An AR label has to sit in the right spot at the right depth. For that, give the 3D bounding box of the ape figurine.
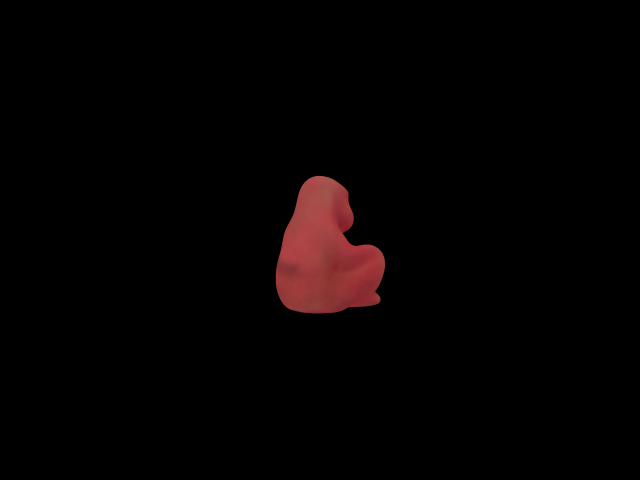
[{"bbox_3d":[0.004,0.001,0.400,0.076,0.092,0.077,-5,10,-32],"label":"ape figurine"}]
